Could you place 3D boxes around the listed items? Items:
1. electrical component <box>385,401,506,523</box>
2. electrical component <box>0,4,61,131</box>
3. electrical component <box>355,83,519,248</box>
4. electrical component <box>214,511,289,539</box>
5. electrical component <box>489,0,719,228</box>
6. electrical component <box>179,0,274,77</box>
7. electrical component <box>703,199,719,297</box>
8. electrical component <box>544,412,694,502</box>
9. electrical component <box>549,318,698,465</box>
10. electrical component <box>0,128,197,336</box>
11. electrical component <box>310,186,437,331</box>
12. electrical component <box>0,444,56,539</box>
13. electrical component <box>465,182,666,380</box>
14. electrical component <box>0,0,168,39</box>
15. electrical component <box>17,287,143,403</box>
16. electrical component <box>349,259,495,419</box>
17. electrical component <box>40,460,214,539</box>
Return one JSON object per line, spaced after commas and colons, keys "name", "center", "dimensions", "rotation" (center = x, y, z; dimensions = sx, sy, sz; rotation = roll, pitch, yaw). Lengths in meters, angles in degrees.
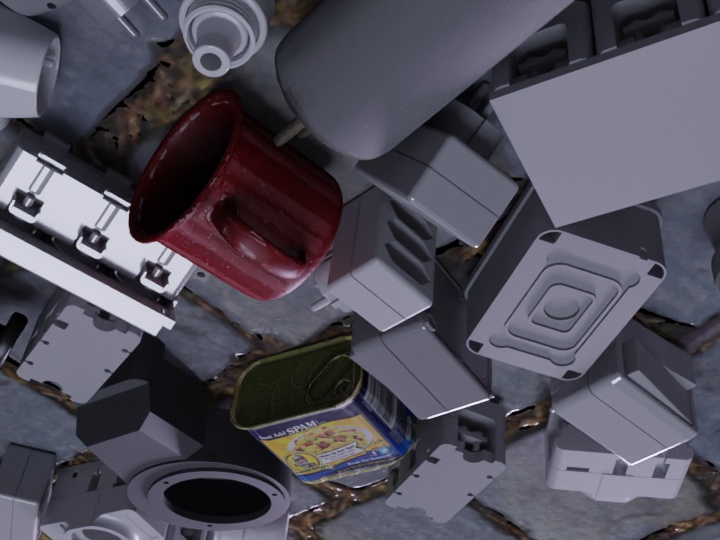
{"name": "electrical component", "center": [0.060, 0.127, 0.751], "dimensions": [0.050, 0.055, 0.089], "rotation": [22, 135, -15]}
{"name": "electrical component", "center": [-0.201, -0.097, 0.561], "dimensions": [0.077, 0.044, 0.079], "rotation": [14, 136, -6]}
{"name": "electrical component", "center": [0.048, -0.063, 0.550], "dimensions": [0.047, 0.083, 0.075], "rotation": [33, 93, -24]}
{"name": "electrical component", "center": [-0.088, 0.213, 0.869], "dimensions": [0.055, 0.045, 0.045], "rotation": [8, 136, 0]}
{"name": "electrical component", "center": [0.147, -0.091, 0.509], "dimensions": [0.150, 0.061, 0.089], "rotation": [-16, 132, 23]}
{"name": "electrical component", "center": [-0.065, -0.117, 0.510], "dimensions": [0.043, 0.062, 0.043], "rotation": [4, 136, 4]}
{"name": "electrical component", "center": [0.215, -0.010, 0.589], "dimensions": [0.045, 0.055, 0.045], "rotation": [4, 136, 4]}
{"name": "electrical component", "center": [0.174, 0.122, 0.735], "dimensions": [0.089, 0.050, 0.055], "rotation": [4, 136, 3]}
{"name": "electrical component", "center": [0.172, 0.074, 0.678], "dimensions": [0.096, 0.061, 0.061], "rotation": [35, 130, -26]}
{"name": "electrical component", "center": [-0.153, -0.023, 0.613], "dimensions": [0.121, 0.078, 0.063], "rotation": [31, 104, -23]}
{"name": "electrical component", "center": [0.000, 0.000, 0.620], "dimensions": [0.077, 0.065, 0.047], "rotation": [-30, 125, 33]}
{"name": "electrical component", "center": [-0.289, 0.179, 0.859], "dimensions": [0.076, 0.047, 0.083], "rotation": [15, 136, -7]}
{"name": "electrical component", "center": [0.114, 0.002, 0.614], "dimensions": [0.078, 0.057, 0.113], "rotation": [17, 135, -10]}
{"name": "electrical component", "center": [-0.124, -0.142, 0.505], "dimensions": [0.077, 0.043, 0.079], "rotation": [-22, 129, 27]}
{"name": "electrical component", "center": [-0.173, 0.034, 0.686], "dimensions": [0.050, 0.055, 0.089], "rotation": [29, 132, -21]}
{"name": "electrical component", "center": [0.041, 0.047, 0.666], "dimensions": [0.061, 0.061, 0.096], "rotation": [-22, 129, 27]}
{"name": "electrical component", "center": [-0.176, 0.221, 0.876], "dimensions": [0.089, 0.061, 0.150], "rotation": [-15, 132, 22]}
